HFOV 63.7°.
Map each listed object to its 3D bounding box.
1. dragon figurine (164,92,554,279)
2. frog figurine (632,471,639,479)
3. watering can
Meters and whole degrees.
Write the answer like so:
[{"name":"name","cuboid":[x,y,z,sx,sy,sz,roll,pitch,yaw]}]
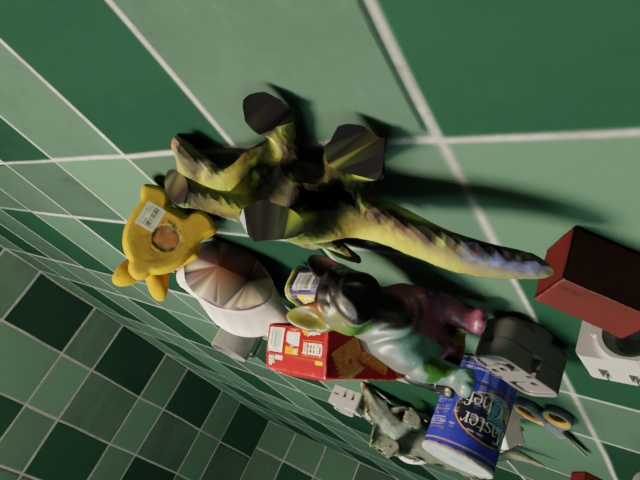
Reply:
[{"name":"dragon figurine","cuboid":[0.002,-0.027,0.529,0.412,0.123,0.240,25,173,12]},{"name":"frog figurine","cuboid":[0.506,0.372,0.710,0.137,0.126,0.156,-5,132,20]},{"name":"watering can","cuboid":[-0.101,0.113,0.867,0.349,0.106,0.219,22,154,15]}]
